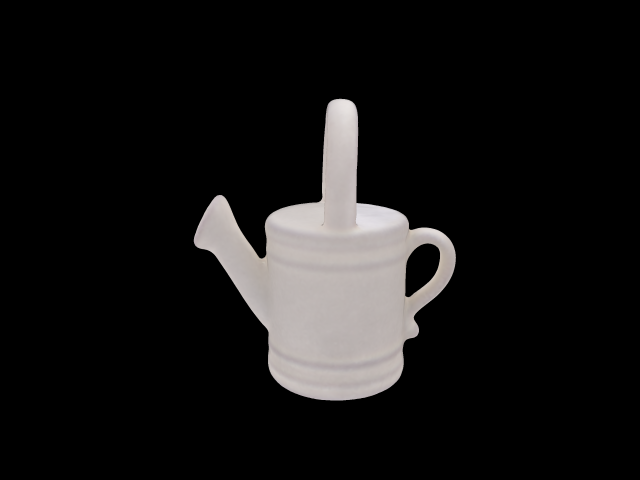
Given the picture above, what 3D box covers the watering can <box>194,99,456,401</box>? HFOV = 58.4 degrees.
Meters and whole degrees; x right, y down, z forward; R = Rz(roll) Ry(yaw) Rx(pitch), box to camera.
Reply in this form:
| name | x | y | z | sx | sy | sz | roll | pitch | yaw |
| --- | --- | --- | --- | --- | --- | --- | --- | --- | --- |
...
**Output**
| name | x | y | z | sx | sy | sz | roll | pitch | yaw |
| --- | --- | --- | --- | --- | --- | --- | --- | --- | --- |
| watering can | 0.004 | 0.002 | 0.398 | 0.173 | 0.194 | 0.100 | -6 | 16 | -20 |
